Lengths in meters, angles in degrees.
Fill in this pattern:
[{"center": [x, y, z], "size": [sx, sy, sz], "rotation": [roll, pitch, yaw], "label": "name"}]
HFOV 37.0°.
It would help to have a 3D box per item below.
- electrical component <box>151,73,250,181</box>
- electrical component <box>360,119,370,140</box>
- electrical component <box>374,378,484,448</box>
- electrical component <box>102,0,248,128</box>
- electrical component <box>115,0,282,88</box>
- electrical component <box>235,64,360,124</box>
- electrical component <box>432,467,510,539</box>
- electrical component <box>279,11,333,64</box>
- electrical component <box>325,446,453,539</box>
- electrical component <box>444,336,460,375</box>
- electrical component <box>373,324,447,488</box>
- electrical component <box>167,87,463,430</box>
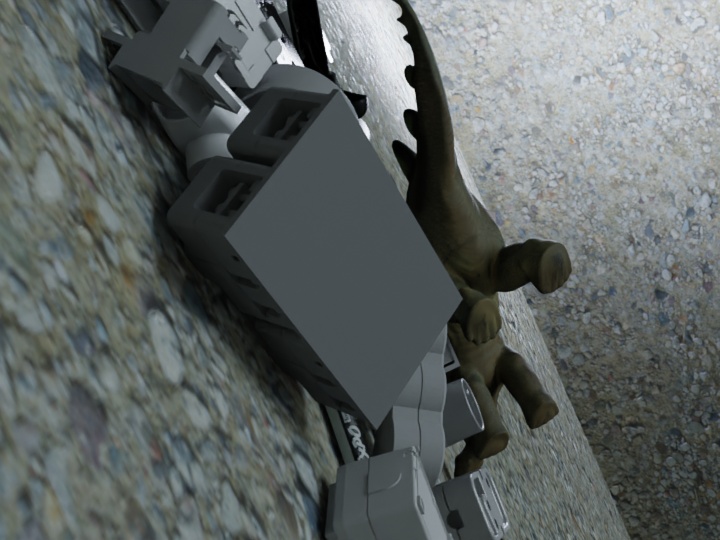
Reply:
[{"center": [-0.089, -0.077, 0.661], "size": [0.077, 0.043, 0.079], "rotation": [45, 32, -59], "label": "electrical component"}, {"center": [-0.019, -0.116, 1.028], "size": [0.047, 0.055, 0.055], "rotation": [-88, 153, -56], "label": "electrical component"}, {"center": [0.058, 0.122, 0.852], "size": [0.079, 0.077, 0.043], "rotation": [35, 34, -69], "label": "electrical component"}, {"center": [-0.101, -0.124, 0.615], "size": [0.081, 0.063, 0.042], "rotation": [25, -12, 29], "label": "electrical component"}, {"center": [-0.106, -0.173, 0.690], "size": [0.078, 0.063, 0.121], "rotation": [-57, 136, -25], "label": "electrical component"}, {"center": [-0.049, -0.091, 0.744], "size": [0.099, 0.099, 0.064], "rotation": [62, 19, -21], "label": "electrical component"}, {"center": [0.076, 0.191, 0.840], "size": [0.053, 0.059, 0.095], "rotation": [69, 12, 11], "label": "electrical component"}, {"center": [-0.063, -0.210, 1.007], "size": [0.095, 0.054, 0.059], "rotation": [-71, 136, -73], "label": "electrical component"}, {"center": [0.021, 0.167, 0.655], "size": [0.061, 0.061, 0.096], "rotation": [-86, 158, -66], "label": "electrical component"}, {"center": [0.018, 0.037, 0.863], "size": [0.121, 0.079, 0.063], "rotation": [66, -10, -2], "label": "electrical component"}, {"center": [0.020, 0.087, 0.782], "size": [0.052, 0.074, 0.138], "rotation": [125, -28, -61], "label": "electrical component"}, {"center": [-0.022, -0.005, 0.638], "size": [0.105, 0.060, 0.186], "rotation": [-54, 135, -22], "label": "electrical component"}]
